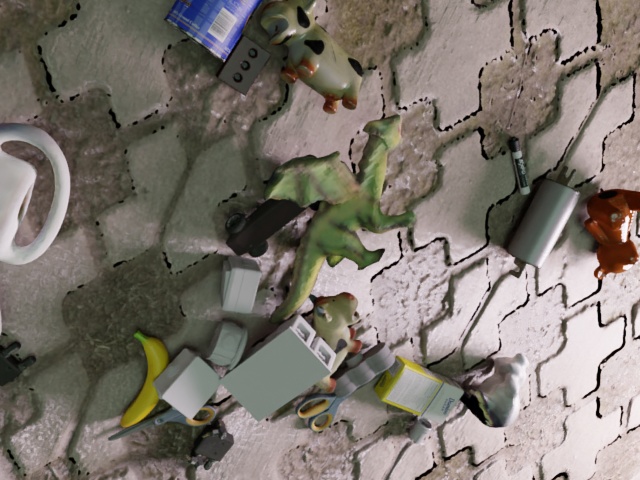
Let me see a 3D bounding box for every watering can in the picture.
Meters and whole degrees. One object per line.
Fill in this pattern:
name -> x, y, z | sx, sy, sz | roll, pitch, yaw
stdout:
watering can -> -0.510, -0.020, 0.746 | 0.223, 0.105, 0.345 | 24, 100, -21

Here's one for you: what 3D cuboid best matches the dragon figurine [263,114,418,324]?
dragon figurine -> 0.003, -0.043, 0.856 | 0.410, 0.124, 0.239 | -44, 122, 2

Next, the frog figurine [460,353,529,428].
frog figurine -> 0.399, 0.325, 1.116 | 0.160, 0.125, 0.134 | -27, 147, -15
